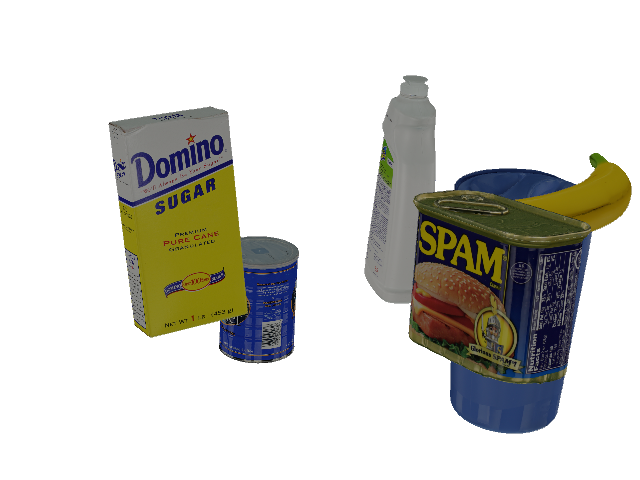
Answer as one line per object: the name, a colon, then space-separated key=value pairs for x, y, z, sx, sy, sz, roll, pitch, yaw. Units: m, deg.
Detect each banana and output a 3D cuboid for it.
banana: x=0.171 y=-0.023 z=0.788 sx=0.197 sy=0.037 sz=0.070 roll=-19 pitch=22 yaw=-35

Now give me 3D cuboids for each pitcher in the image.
pitcher: x=0.178 y=0.061 z=1.027 sx=0.149 sy=0.243 sz=0.145 roll=5 pitch=21 yaw=8

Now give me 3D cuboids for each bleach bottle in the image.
bleach bottle: x=0.099 y=-0.061 z=1.223 sx=0.068 sy=0.251 sz=0.103 roll=-2 pitch=23 yaw=-16

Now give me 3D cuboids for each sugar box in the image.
sugar box: x=-0.116 y=-0.016 z=0.884 sx=0.093 sy=0.176 sz=0.048 roll=-13 pitch=20 yaw=-26

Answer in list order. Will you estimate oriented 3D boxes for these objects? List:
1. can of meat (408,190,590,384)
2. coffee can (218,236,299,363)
can of meat: x=0.094 y=0.024 z=0.590 sx=0.057 sy=0.084 sz=0.102 roll=-7 pitch=19 yaw=-34
coffee can: x=-0.082 y=0.077 z=1.412 sx=0.103 sy=0.140 sz=0.103 roll=3 pitch=21 yaw=-1
